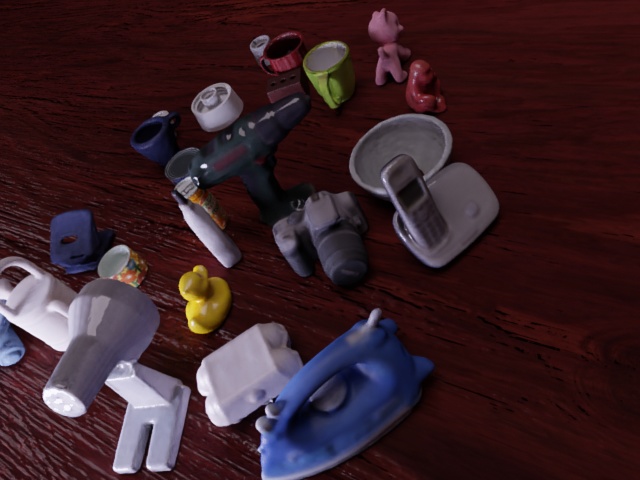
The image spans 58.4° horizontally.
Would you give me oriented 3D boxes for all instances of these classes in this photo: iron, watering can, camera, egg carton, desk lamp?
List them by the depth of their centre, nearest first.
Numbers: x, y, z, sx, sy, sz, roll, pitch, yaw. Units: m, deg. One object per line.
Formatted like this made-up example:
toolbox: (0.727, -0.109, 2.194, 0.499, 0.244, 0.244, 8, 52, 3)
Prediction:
iron: (0.005, 0.189, 0.691, 0.258, 0.142, 0.118, -39, 47, -6)
desk lamp: (-0.273, 0.187, 0.788, 0.117, 0.214, 0.203, -13, 50, 19)
egg carton: (-0.098, 0.187, 0.796, 0.150, 0.070, 0.107, -34, 47, -1)
camera: (0.008, 0.003, 0.865, 0.143, 0.101, 0.136, -27, 47, 6)
watering can: (-0.491, 0.105, 0.980, 0.172, 0.195, 0.101, -13, 50, 18)

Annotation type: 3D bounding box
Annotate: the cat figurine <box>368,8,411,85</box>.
cat figurine: (0.126, -0.381, 1.097, 0.067, 0.118, 0.128, -6, 52, 23)

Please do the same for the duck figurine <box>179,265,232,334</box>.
duck figurine: (-0.192, 0.090, 0.911, 0.077, 0.086, 0.104, -9, 51, 22)

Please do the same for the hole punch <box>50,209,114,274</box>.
hole punch: (-0.475, 0.003, 1.123, 0.108, 0.091, 0.101, -11, 50, 19)

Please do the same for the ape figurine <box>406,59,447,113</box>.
ape figurine: (0.181, -0.272, 0.999, 0.075, 0.092, 0.078, 14, 63, 35)

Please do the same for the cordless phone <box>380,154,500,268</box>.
cordless phone: (0.159, -0.064, 0.781, 0.148, 0.186, 0.093, -43, 47, -9)

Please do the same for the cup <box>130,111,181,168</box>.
cup: (-0.326, -0.207, 1.209, 0.118, 0.095, 0.091, -44, 47, -10)

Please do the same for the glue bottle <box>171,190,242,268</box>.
glue bottle: (-0.192, -0.027, 0.943, 0.037, 0.174, 0.078, -38, 47, -4)

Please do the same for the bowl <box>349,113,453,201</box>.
bowl: (0.135, -0.119, 0.913, 0.167, 0.075, 0.167, -14, 50, 17)

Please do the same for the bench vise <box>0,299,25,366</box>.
bench vise: (-0.648, 0.125, 1.028, 0.206, 0.220, 0.121, 16, 64, 36)

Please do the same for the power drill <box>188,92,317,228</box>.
power drill: (-0.085, -0.120, 0.937, 0.229, 0.209, 0.075, -22, 48, 10)
